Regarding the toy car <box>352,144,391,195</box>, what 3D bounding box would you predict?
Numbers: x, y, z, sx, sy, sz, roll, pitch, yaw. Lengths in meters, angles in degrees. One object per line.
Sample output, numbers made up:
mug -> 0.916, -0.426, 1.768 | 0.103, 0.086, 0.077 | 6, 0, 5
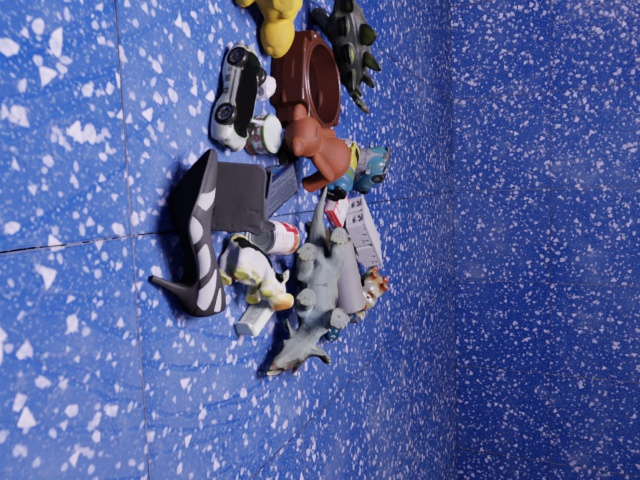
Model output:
toy car -> 0.120, -0.200, 1.469 | 0.103, 0.161, 0.109 | 24, 59, -18

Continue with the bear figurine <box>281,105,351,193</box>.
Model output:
bear figurine -> -0.026, -0.184, 1.102 | 0.195, 0.132, 0.120 | 16, 67, -51

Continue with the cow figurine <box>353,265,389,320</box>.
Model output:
cow figurine -> 0.125, 0.147, 1.495 | 0.085, 0.127, 0.195 | 45, 13, -2

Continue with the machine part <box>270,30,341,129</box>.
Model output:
machine part -> -0.025, -0.335, 1.176 | 0.201, 0.087, 0.201 | 15, 76, -67

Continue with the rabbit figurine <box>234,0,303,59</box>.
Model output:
rabbit figurine -> -0.090, -0.443, 1.032 | 0.173, 0.122, 0.162 | 86, 11, -45

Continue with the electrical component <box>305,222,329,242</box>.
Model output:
electrical component -> -0.004, -0.004, 1.282 | 0.078, 0.045, 0.102 | -54, 144, -8

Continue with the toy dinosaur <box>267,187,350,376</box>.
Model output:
toy dinosaur -> -0.009, 0.102, 1.144 | 0.192, 0.131, 0.405 | 119, -16, -59

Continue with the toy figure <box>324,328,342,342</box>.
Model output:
toy figure -> 0.044, 0.196, 1.367 | 0.154, 0.064, 0.057 | -62, -178, -38

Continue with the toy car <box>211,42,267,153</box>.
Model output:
toy car -> -0.143, -0.253, 0.948 | 0.073, 0.056, 0.201 | 34, 58, -54

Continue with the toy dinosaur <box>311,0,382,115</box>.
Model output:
toy dinosaur -> 0.065, -0.473, 1.235 | 0.199, 0.105, 0.470 | 59, -5, 45

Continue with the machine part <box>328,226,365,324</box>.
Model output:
machine part -> 0.053, 0.082, 1.253 | 0.079, 0.079, 0.243 | -40, 120, -60

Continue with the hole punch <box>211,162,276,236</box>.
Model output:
hole punch -> -0.137, -0.071, 0.883 | 0.092, 0.142, 0.115 | -88, -177, -80

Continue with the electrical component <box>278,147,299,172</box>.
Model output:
electrical component -> -0.070, -0.187, 1.153 | 0.063, 0.021, 0.094 | -28, 116, -63

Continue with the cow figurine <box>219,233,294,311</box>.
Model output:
cow figurine -> -0.111, 0.062, 0.979 | 0.167, 0.068, 0.098 | 41, 39, -41

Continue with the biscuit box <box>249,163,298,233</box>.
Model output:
biscuit box -> -0.109, -0.083, 1.020 | 0.203, 0.059, 0.062 | -50, 134, -54

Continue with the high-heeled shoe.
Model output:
high-heeled shoe -> -0.167, -0.004, 0.834 | 0.145, 0.086, 0.248 | 28, 82, -42

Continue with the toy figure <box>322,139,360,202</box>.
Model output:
toy figure -> 0.052, -0.176, 1.359 | 0.089, 0.082, 0.180 | 73, 22, -57
